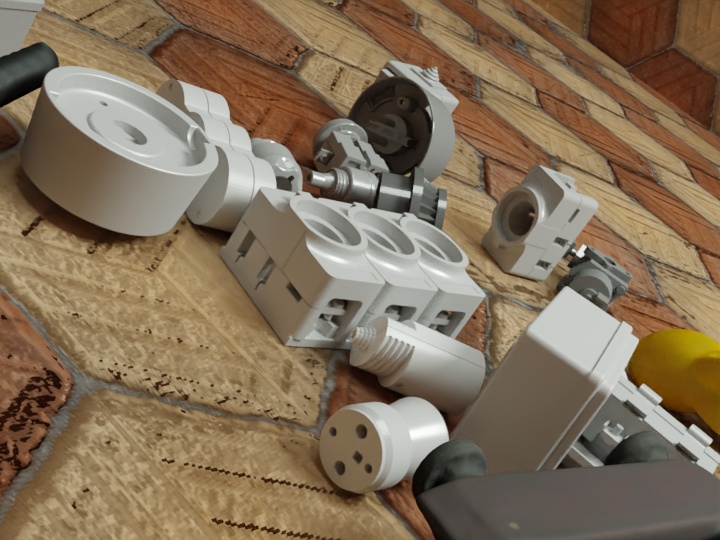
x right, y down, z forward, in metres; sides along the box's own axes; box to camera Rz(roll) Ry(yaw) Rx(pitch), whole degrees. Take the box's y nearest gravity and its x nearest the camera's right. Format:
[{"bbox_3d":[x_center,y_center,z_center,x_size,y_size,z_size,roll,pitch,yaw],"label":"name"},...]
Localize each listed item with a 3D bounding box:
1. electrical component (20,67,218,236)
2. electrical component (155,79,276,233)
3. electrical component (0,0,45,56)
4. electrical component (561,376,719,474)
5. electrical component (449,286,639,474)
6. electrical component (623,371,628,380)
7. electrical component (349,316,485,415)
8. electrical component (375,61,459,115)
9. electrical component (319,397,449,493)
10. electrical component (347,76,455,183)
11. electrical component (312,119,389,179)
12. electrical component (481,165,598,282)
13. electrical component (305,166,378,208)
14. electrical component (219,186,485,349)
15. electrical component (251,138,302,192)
[{"bbox_3d":[-0.145,-0.064,0.630,0.108,0.060,0.108,28,23,-13],"label":"electrical component"},{"bbox_3d":[-0.116,-0.080,0.713,0.074,0.052,0.138,13,29,-40],"label":"electrical component"},{"bbox_3d":[-0.286,-0.191,0.706,0.109,0.056,0.109,40,23,16],"label":"electrical component"},{"bbox_3d":[0.166,0.106,0.698,0.121,0.063,0.079,41,23,17],"label":"electrical component"},{"bbox_3d":[0.101,0.075,0.616,0.056,0.108,0.109,35,22,12],"label":"electrical component"},{"bbox_3d":[0.165,0.085,0.774,0.040,0.040,0.046,45,31,26],"label":"electrical component"},{"bbox_3d":[0.030,0.054,0.649,0.081,0.043,0.043,25,24,-21],"label":"electrical component"},{"bbox_3d":[0.041,-0.151,1.011,0.061,0.096,0.061,45,26,26],"label":"electrical component"},{"bbox_3d":[0.012,0.089,0.551,0.055,0.045,0.045,2,38,-51],"label":"electrical component"},{"bbox_3d":[0.032,-0.115,0.926,0.099,0.099,0.064,44,18,23],"label":"electrical component"},{"bbox_3d":[-0.012,-0.092,0.890,0.066,0.048,0.055,15,36,-37],"label":"electrical component"},{"bbox_3d":[0.155,-0.041,0.950,0.056,0.089,0.050,14,29,-39],"label":"electrical component"},{"bbox_3d":[-0.015,-0.065,0.844,0.061,0.035,0.035,13,30,-35],"label":"electrical component"},{"bbox_3d":[0.000,0.000,0.694,0.150,0.061,0.089,8,33,-46],"label":"electrical component"},{"bbox_3d":[-0.068,-0.073,0.777,0.043,0.043,0.062,18,26,-32],"label":"electrical component"}]
